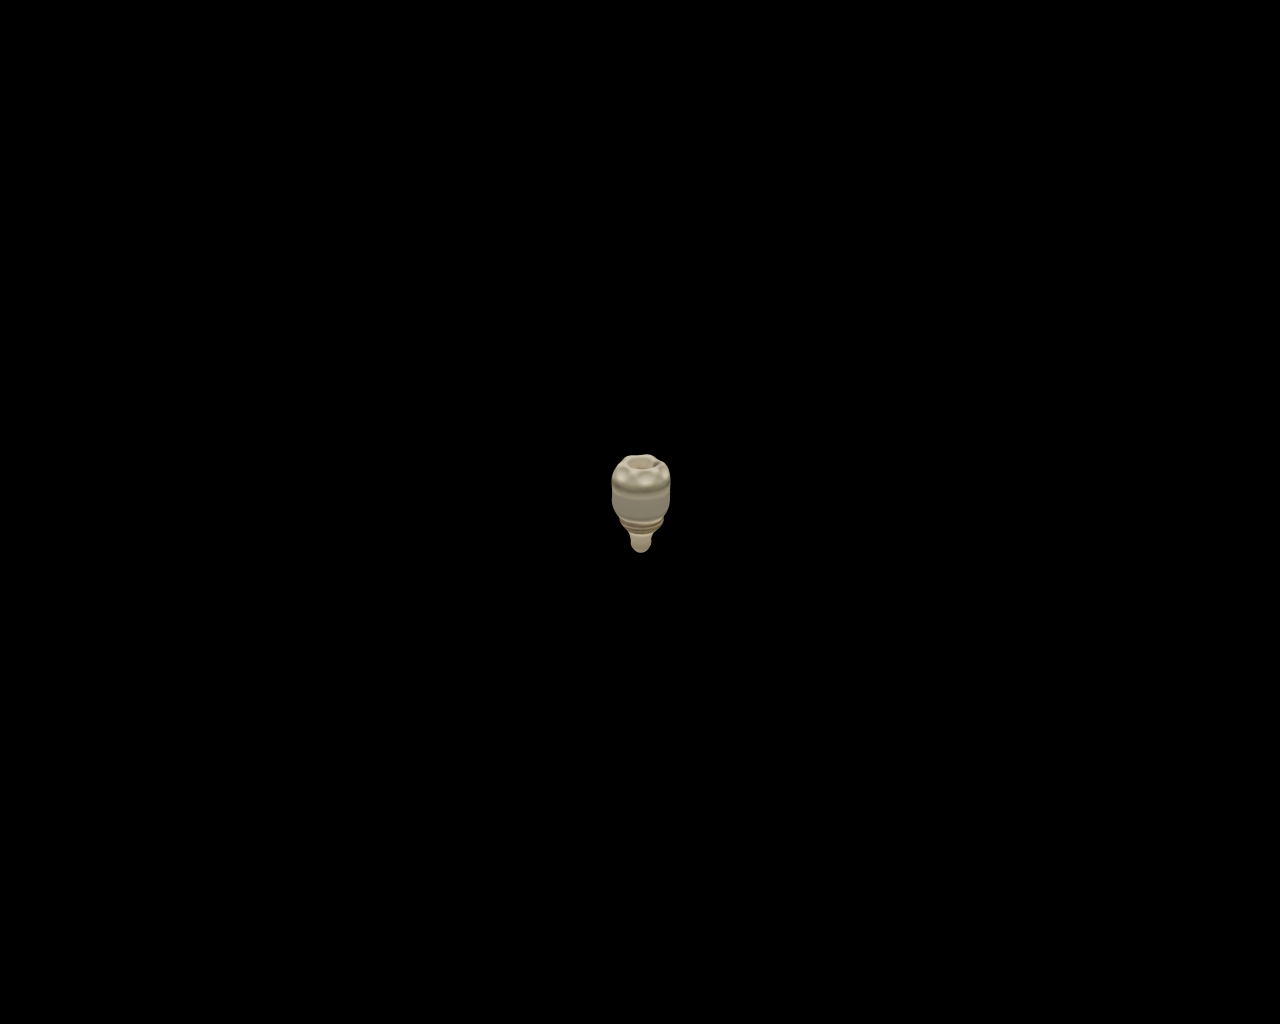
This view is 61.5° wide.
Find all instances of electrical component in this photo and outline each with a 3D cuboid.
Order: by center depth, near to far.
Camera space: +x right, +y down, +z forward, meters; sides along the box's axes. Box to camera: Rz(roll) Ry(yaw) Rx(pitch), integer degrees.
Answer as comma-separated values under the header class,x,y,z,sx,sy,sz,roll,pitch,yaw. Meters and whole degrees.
class,x,y,z,sx,sy,sz,roll,pitch,yaw
electrical component,0.001,-0.003,0.650,0.035,0.061,0.035,0,27,0
